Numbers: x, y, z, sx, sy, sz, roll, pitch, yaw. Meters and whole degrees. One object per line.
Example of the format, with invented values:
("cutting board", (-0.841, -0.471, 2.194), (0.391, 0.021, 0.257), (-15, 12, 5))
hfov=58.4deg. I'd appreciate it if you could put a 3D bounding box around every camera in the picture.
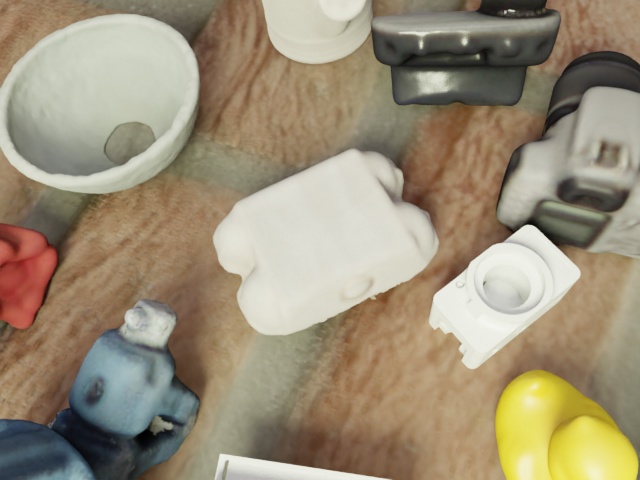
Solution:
("camera", (0.213, -0.068, 0.408), (0.143, 0.101, 0.137), (15, 68, 13))

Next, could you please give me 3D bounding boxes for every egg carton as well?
("egg carton", (0.004, 0.001, 0.416), (0.150, 0.069, 0.107), (-27, 65, -6))

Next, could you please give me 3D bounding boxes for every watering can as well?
("watering can", (-0.005, -0.241, 0.459), (0.101, 0.194, 0.172), (-39, 67, -11))

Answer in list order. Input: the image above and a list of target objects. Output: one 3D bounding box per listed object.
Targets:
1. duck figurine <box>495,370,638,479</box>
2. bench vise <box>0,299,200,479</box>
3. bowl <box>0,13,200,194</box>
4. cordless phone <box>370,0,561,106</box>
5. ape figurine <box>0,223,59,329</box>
("duck figurine", (0.150, 0.123, 0.335), (0.077, 0.086, 0.104), (-22, 65, -4))
("bench vise", (-0.161, 0.116, 0.298), (0.121, 0.220, 0.207), (7, 66, 9))
("bowl", (-0.172, -0.102, 0.480), (0.167, 0.075, 0.167), (-2, 65, 5))
("cordless phone", (0.111, -0.190, 0.429), (0.147, 0.185, 0.094), (-3, 65, 5))
("ape figurine", (-0.242, 0.016, 0.423), (0.078, 0.092, 0.076), (-33, 66, -9))
